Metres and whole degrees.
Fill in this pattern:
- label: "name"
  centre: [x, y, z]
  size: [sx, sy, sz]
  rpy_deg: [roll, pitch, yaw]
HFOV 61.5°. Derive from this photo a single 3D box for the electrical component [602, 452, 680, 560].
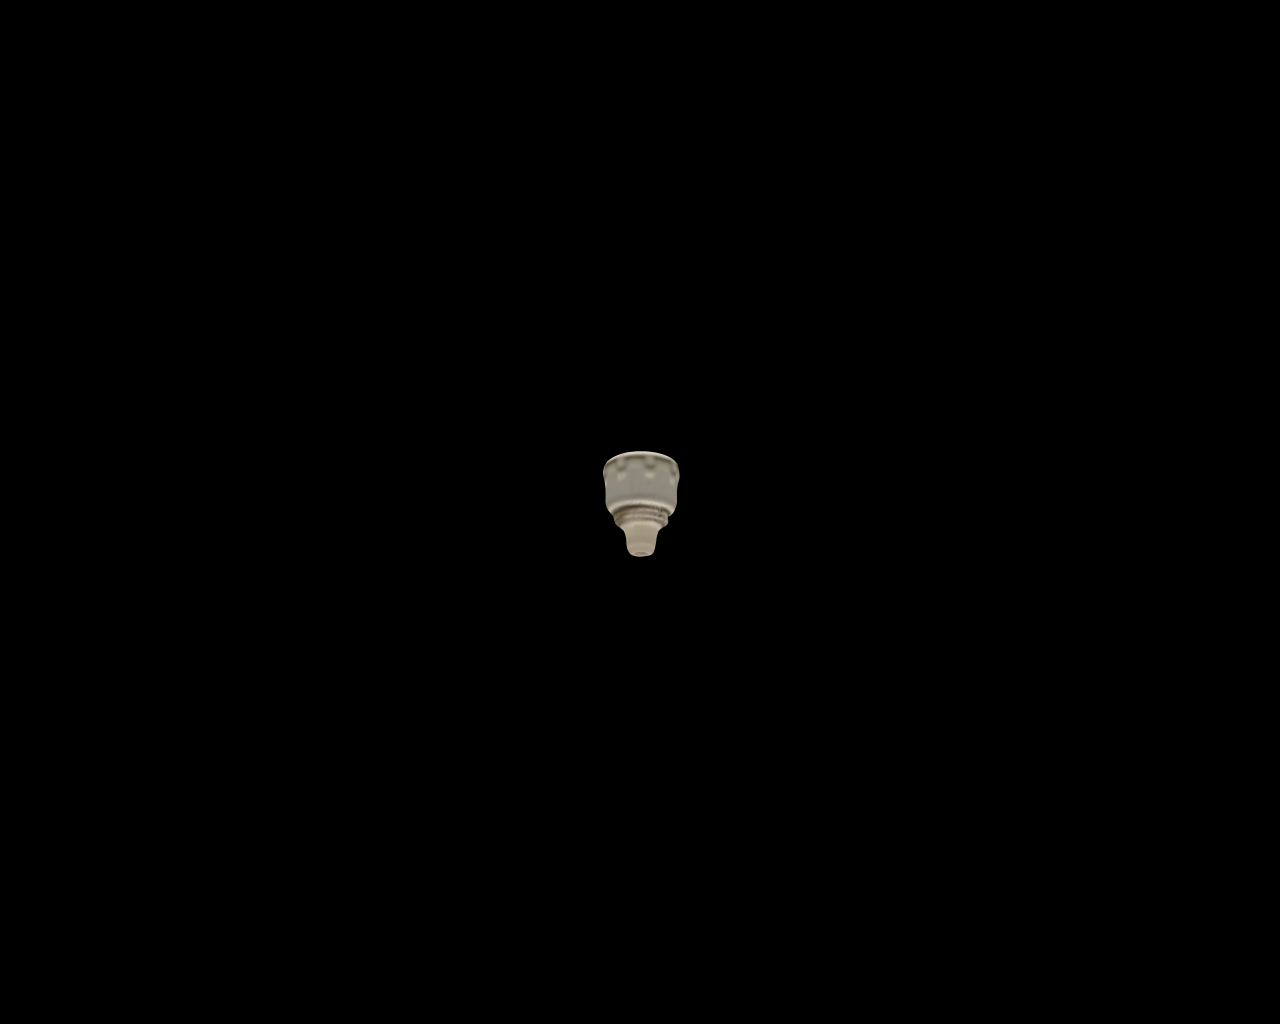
- label: "electrical component"
  centre: [0.001, -0.003, 0.650]
  size: [0.048, 0.062, 0.048]
  rpy_deg: [0, -19, 0]
